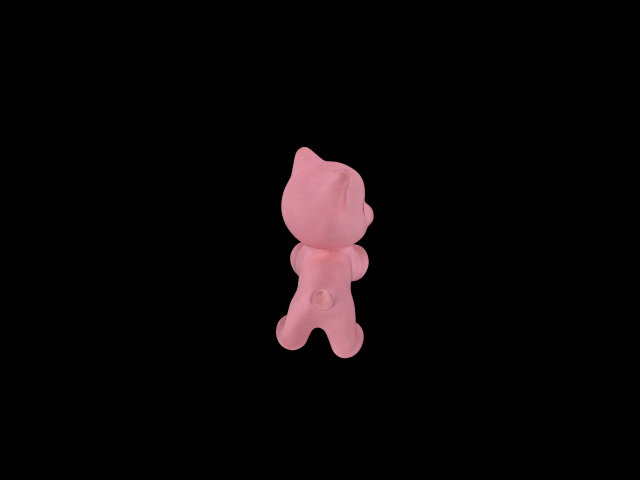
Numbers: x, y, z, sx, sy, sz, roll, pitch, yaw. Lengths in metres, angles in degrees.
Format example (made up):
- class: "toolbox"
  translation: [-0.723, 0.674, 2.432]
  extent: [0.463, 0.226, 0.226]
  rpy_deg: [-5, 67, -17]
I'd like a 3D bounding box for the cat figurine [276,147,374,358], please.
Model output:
- class: "cat figurine"
  translation: [0.004, 0.001, 0.400]
  extent: [0.067, 0.118, 0.128]
  rpy_deg: [3, 56, 2]
